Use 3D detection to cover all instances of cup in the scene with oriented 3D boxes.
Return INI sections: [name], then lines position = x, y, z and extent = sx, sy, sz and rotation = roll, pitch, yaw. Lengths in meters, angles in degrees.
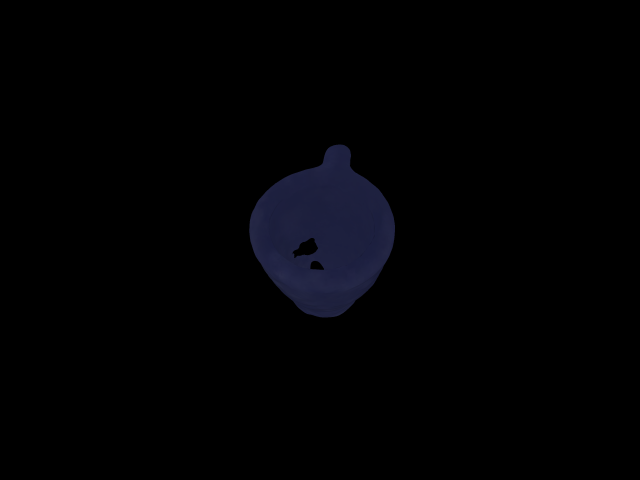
[cup]
position = 0.004, 0.001, 0.400
extent = 0.091, 0.095, 0.118
rotation = 7, 58, 5
